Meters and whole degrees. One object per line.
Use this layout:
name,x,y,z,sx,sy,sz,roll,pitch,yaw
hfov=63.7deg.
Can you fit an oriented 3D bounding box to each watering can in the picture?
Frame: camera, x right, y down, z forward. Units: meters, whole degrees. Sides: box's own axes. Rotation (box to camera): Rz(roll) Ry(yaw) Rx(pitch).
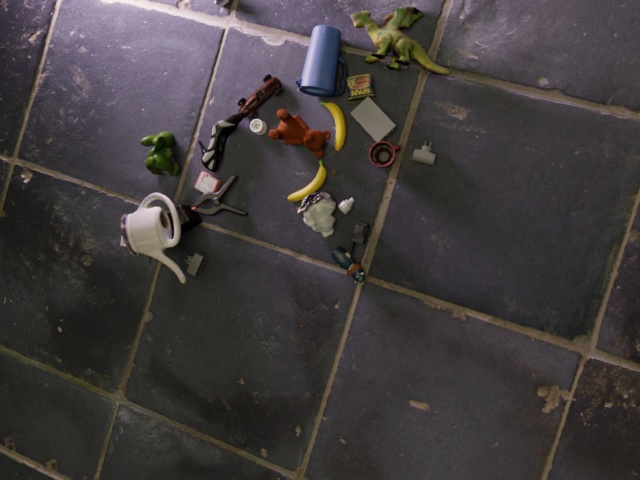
watering can,-0.609,0.004,1.893,0.224,0.104,0.348,-12,87,13

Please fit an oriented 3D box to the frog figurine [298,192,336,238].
frog figurine,0.006,-0.096,1.909,0.137,0.124,0.157,-41,117,2

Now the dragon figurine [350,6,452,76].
dragon figurine,0.297,-0.733,1.849,0.411,0.121,0.244,17,85,11
